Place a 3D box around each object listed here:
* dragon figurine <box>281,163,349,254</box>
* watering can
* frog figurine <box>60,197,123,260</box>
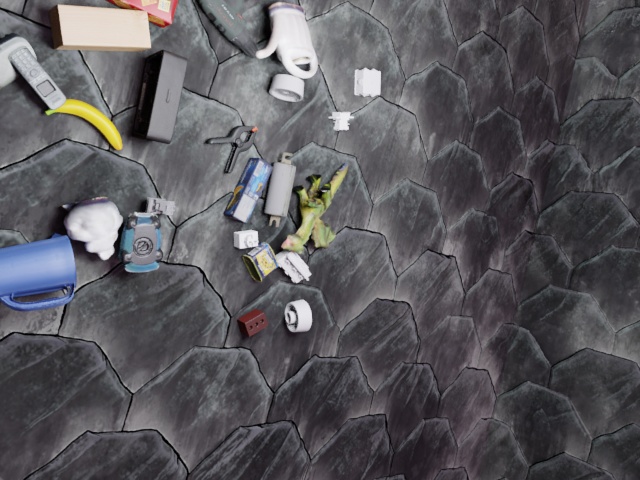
[{"bbox_3d":[0.005,-0.089,1.769,0.417,0.123,0.238,-37,130,-44],"label":"dragon figurine"},{"bbox_3d":[-0.102,-0.601,1.530,0.349,0.103,0.225,-12,89,-62],"label":"watering can"},{"bbox_3d":[-0.564,-0.025,1.298,0.139,0.122,0.159,-23,101,-55],"label":"frog figurine"}]
